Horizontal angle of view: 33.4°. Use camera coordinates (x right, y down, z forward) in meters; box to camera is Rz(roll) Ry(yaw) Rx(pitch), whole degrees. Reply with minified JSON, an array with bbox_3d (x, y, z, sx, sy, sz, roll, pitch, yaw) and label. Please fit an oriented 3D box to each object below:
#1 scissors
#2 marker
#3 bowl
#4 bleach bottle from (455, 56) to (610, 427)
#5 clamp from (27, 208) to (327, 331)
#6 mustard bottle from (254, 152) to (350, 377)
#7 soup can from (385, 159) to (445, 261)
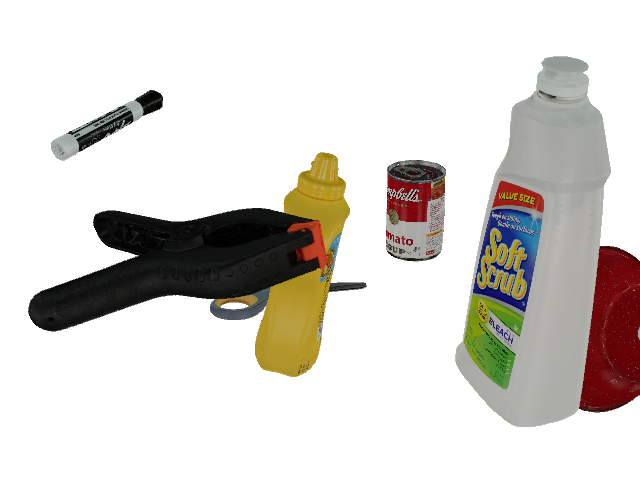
[{"bbox_3d":[-0.042,0.065,1.197,0.201,0.016,0.096,4,25,-6],"label":"scissors"},{"bbox_3d":[-0.181,-0.102,0.923,0.020,0.020,0.120,0,27,43],"label":"marker"},{"bbox_3d":[0.283,0.086,1.008,0.161,0.162,0.055,0,0,-27],"label":"bowl"},{"bbox_3d":[0.144,-0.002,0.714,0.068,0.251,0.103,-10,31,-18],"label":"bleach bottle"},{"bbox_3d":[-0.085,0.015,0.629,0.172,0.039,0.120,-4,34,23],"label":"clamp"},{"bbox_3d":[-0.012,0.016,0.932,0.058,0.192,0.096,14,21,5],"label":"mustard bottle"},{"bbox_3d":[0.110,-0.035,1.247,0.068,0.102,0.068,0,25,0],"label":"soup can"}]
